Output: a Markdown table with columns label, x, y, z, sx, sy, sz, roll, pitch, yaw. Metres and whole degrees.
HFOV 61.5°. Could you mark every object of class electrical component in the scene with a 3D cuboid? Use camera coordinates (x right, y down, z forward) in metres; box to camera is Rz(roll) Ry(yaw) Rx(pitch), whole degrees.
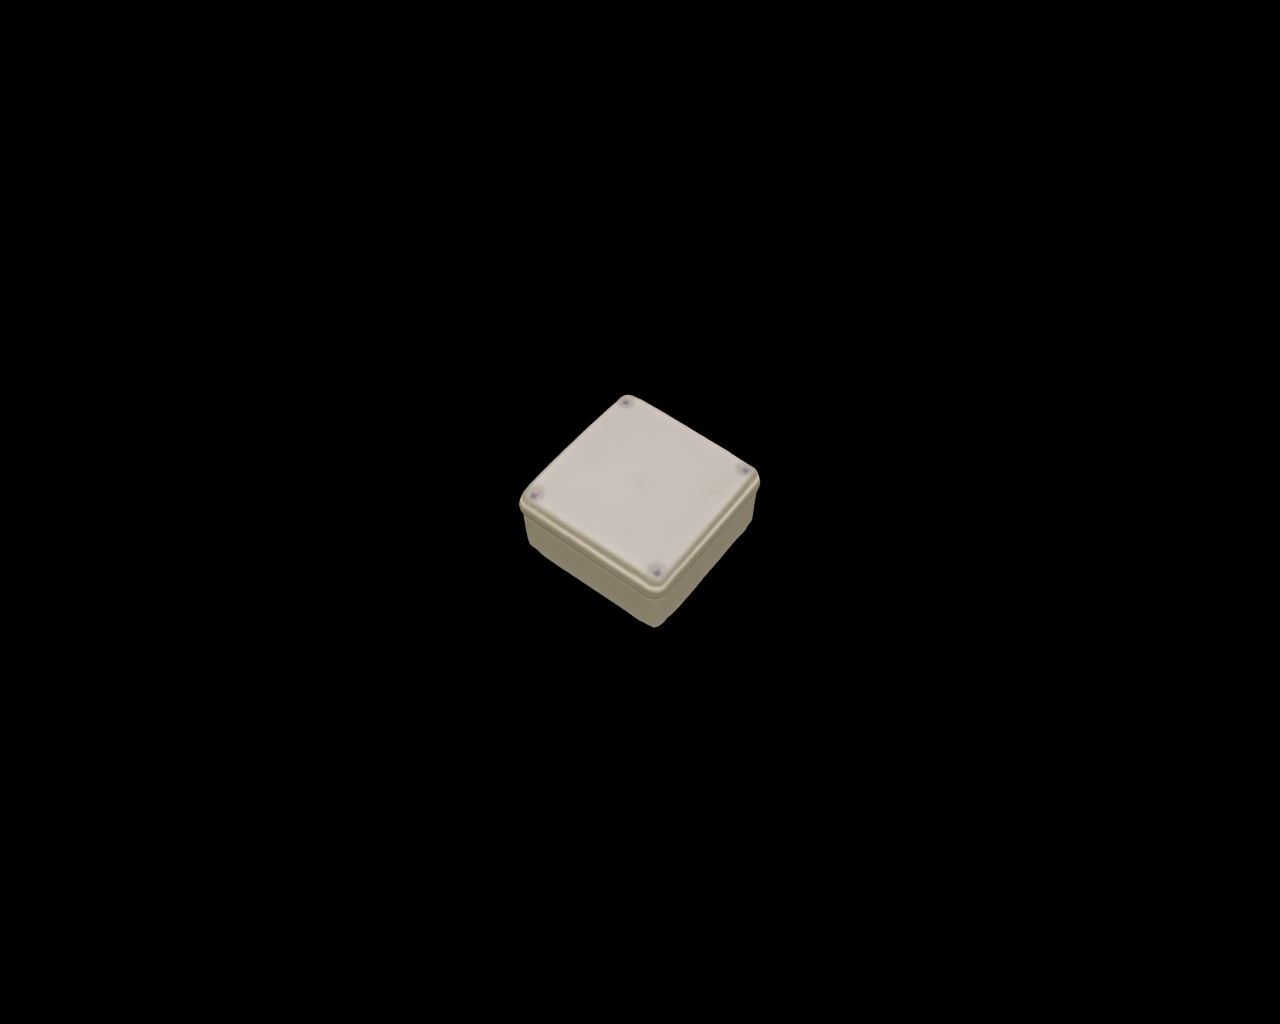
| label | x | y | z | sx | sy | sz | roll | pitch | yaw |
| --- | --- | --- | --- | --- | --- | --- | --- | --- | --- |
| electrical component | 0.001 | -0.003 | 0.650 | 0.109 | 0.109 | 0.056 | 33 | -29 | 21 |
